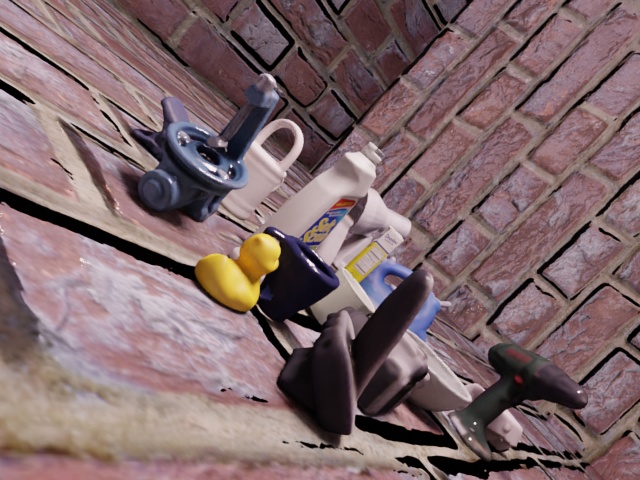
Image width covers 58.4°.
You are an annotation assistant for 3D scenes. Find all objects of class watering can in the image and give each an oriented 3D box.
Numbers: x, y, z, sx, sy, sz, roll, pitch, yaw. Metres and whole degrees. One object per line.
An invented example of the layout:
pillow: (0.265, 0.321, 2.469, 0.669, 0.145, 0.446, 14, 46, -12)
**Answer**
watering can: (-0.111, -0.140, 1.043, 0.101, 0.194, 0.173, 45, 7, 7)

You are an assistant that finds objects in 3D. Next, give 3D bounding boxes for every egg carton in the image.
egg carton: (0.338, 0.358, 1.156, 0.151, 0.069, 0.107, 40, 8, -28)

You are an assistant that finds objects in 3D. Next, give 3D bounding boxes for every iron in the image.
iron: (0.173, 0.119, 1.333, 0.258, 0.141, 0.119, 44, 7, 2)

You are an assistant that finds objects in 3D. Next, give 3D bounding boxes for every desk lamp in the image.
desk lamp: (0.116, -0.008, 1.453, 0.204, 0.213, 0.117, 40, 8, -28)

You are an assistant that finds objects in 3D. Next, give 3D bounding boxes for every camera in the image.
camera: (0.077, 0.153, 0.777, 0.136, 0.100, 0.144, 47, 8, 24)

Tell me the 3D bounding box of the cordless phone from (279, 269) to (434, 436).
cordless phone: (0.054, 0.102, 0.608, 0.094, 0.185, 0.147, 43, 7, -5)

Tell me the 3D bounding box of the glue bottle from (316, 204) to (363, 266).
glue bottle: (0.009, 0.003, 0.966, 0.037, 0.173, 0.078, 37, 10, -44)

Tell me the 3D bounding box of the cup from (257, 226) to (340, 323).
cup: (-0.047, 0.048, 0.720, 0.118, 0.095, 0.091, 42, 7, -16)

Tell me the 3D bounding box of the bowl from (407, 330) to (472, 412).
bowl: (0.164, 0.225, 0.944, 0.167, 0.074, 0.167, 43, 7, -6)

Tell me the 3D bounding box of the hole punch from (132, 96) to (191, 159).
hole punch: (-0.239, -0.177, 0.960, 0.101, 0.091, 0.108, 43, 7, -6)

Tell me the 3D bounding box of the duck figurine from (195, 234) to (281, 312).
duck figurine: (-0.086, 0.028, 0.657, 0.077, 0.086, 0.105, 47, 8, 26)

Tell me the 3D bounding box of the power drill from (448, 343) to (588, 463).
power drill: (0.337, 0.285, 1.016, 0.076, 0.208, 0.229, 41, 8, -20)

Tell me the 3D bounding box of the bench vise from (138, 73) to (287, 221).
bench vise: (-0.133, -0.130, 0.767, 0.122, 0.219, 0.207, 42, 7, -13)

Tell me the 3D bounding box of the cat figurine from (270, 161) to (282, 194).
cat figurine: (-0.130, -0.132, 1.199, 0.067, 0.117, 0.128, 49, 9, 34)
